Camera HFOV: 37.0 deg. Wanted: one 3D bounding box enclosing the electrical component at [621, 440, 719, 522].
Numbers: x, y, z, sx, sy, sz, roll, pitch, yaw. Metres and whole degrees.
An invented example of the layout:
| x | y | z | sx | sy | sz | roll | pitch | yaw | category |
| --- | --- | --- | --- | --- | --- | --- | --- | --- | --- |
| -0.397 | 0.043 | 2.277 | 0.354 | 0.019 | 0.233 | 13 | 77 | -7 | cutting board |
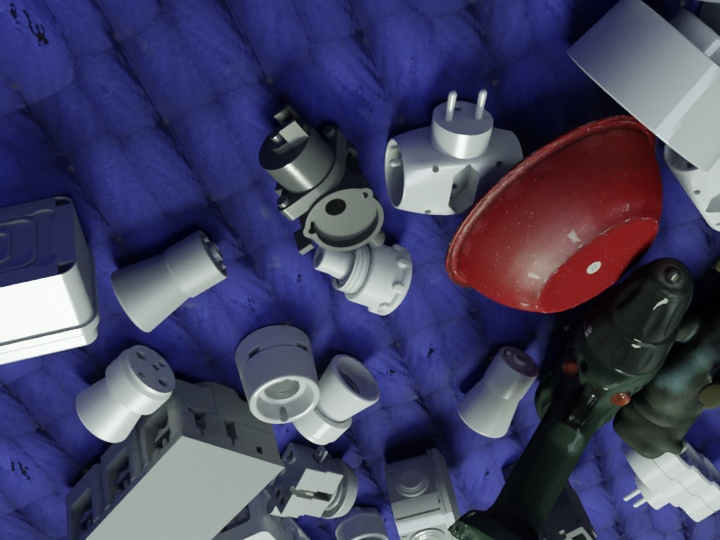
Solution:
| x | y | z | sx | sy | sz | roll | pitch | yaw | category |
| --- | --- | --- | --- | --- | --- | --- | --- | --- | --- |
| 0.273 | 0.191 | 0.971 | 0.074 | 0.052 | 0.138 | -38 | 132 | 18 | electrical component |

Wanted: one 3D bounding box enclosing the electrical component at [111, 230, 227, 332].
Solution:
| x | y | z | sx | sy | sz | roll | pitch | yaw | category |
| --- | --- | --- | --- | --- | --- | --- | --- | --- | --- |
| -0.117 | 0.004 | 0.675 | 0.065 | 0.044 | 0.044 | -30 | 134 | 4 | electrical component |

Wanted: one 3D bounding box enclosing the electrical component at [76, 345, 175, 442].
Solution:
| x | y | z | sx | sy | sz | roll | pitch | yaw | category |
| --- | --- | --- | --- | --- | --- | --- | --- | --- | --- |
| -0.159 | 0.084 | 0.731 | 0.055 | 0.045 | 0.045 | -42 | 131 | 20 | electrical component |

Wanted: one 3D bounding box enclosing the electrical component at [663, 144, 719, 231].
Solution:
| x | y | z | sx | sy | sz | roll | pitch | yaw | category |
| --- | --- | --- | --- | --- | --- | --- | --- | --- | --- |
| 0.255 | -0.074 | 0.723 | 0.079 | 0.043 | 0.077 | -36 | 133 | 15 | electrical component |

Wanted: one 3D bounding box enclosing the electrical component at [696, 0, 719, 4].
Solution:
| x | y | z | sx | sy | sz | roll | pitch | yaw | category |
| --- | --- | --- | --- | --- | --- | --- | --- | --- | --- |
| 0.181 | -0.184 | 0.583 | 0.096 | 0.061 | 0.061 | 2 | 131 | -20 | electrical component |

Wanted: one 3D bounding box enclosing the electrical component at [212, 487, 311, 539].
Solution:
| x | y | z | sx | sy | sz | roll | pitch | yaw | category |
| --- | --- | --- | --- | --- | --- | --- | --- | --- | --- |
| -0.091 | 0.265 | 0.914 | 0.105 | 0.060 | 0.186 | -25 | 135 | 5 | electrical component |

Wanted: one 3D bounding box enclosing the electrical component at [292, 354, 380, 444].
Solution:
| x | y | z | sx | sy | sz | roll | pitch | yaw | category |
| --- | --- | --- | --- | --- | --- | --- | --- | --- | --- |
| -0.019 | 0.095 | 0.789 | 0.045 | 0.045 | 0.055 | 25 | 120 | -35 | electrical component |

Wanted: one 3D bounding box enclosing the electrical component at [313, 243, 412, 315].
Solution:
| x | y | z | sx | sy | sz | roll | pitch | yaw | category |
| --- | --- | --- | --- | --- | --- | --- | --- | --- | --- |
| 0.000 | 0.000 | 0.708 | 0.062 | 0.048 | 0.048 | 19 | 124 | -24 | electrical component |

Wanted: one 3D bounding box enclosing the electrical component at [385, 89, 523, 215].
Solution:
| x | y | z | sx | sy | sz | roll | pitch | yaw | category |
| --- | --- | --- | --- | --- | --- | --- | --- | --- | --- |
| 0.060 | -0.076 | 0.656 | 0.077 | 0.043 | 0.079 | -5 | 133 | -14 | electrical component |

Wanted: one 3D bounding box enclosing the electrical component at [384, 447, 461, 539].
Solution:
| x | y | z | sx | sy | sz | roll | pitch | yaw | category |
| --- | --- | --- | --- | --- | --- | --- | --- | --- | --- |
| 0.053 | 0.189 | 0.878 | 0.051 | 0.080 | 0.080 | -15 | 135 | 2 | electrical component |

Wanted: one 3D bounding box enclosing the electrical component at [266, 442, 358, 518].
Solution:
| x | y | z | sx | sy | sz | roll | pitch | yaw | category |
| --- | --- | --- | --- | --- | --- | --- | --- | --- | --- |
| -0.036 | 0.169 | 0.850 | 0.055 | 0.048 | 0.066 | 20 | 105 | -32 | electrical component |

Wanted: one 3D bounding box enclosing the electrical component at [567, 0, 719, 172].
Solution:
| x | y | z | sx | sy | sz | roll | pitch | yaw | category |
| --- | --- | --- | --- | --- | --- | --- | --- | --- | --- |
| 0.180 | -0.114 | 0.619 | 0.108 | 0.108 | 0.060 | 26 | 113 | -36 | electrical component |

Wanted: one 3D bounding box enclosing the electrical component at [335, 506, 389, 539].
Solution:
| x | y | z | sx | sy | sz | roll | pitch | yaw | category |
| --- | --- | --- | --- | --- | --- | --- | --- | --- | --- |
| 0.005 | 0.237 | 0.917 | 0.043 | 0.062 | 0.043 | -10 | 134 | -10 | electrical component |

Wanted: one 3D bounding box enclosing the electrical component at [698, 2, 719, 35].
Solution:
| x | y | z | sx | sy | sz | roll | pitch | yaw | category |
| --- | --- | --- | --- | --- | --- | --- | --- | --- | --- |
| 0.282 | -0.139 | 0.649 | 0.138 | 0.073 | 0.052 | -5 | 133 | -14 | electrical component |

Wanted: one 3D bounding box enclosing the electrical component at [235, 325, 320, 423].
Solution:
| x | y | z | sx | sy | sz | roll | pitch | yaw | category |
| --- | --- | --- | --- | --- | --- | --- | --- | --- | --- |
| -0.057 | 0.074 | 0.755 | 0.055 | 0.047 | 0.055 | -10 | 134 | -10 | electrical component |

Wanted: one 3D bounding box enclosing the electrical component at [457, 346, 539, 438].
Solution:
| x | y | z | sx | sy | sz | roll | pitch | yaw | category |
| --- | --- | --- | --- | --- | --- | --- | --- | --- | --- |
| 0.109 | 0.092 | 0.833 | 0.044 | 0.044 | 0.065 | 12 | 122 | -28 | electrical component |

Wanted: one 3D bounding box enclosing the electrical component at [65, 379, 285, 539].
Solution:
| x | y | z | sx | sy | sz | roll | pitch | yaw | category |
| --- | --- | --- | --- | --- | --- | --- | --- | --- | --- |
| -0.140 | 0.154 | 0.792 | 0.089 | 0.061 | 0.150 | 25 | 120 | -35 | electrical component |

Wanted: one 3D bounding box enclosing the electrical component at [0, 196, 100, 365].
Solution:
| x | y | z | sx | sy | sz | roll | pitch | yaw | category |
| --- | --- | --- | --- | --- | --- | --- | --- | --- | --- |
| -0.212 | 0.011 | 0.622 | 0.113 | 0.078 | 0.057 | -13 | 132 | -7 | electrical component |
